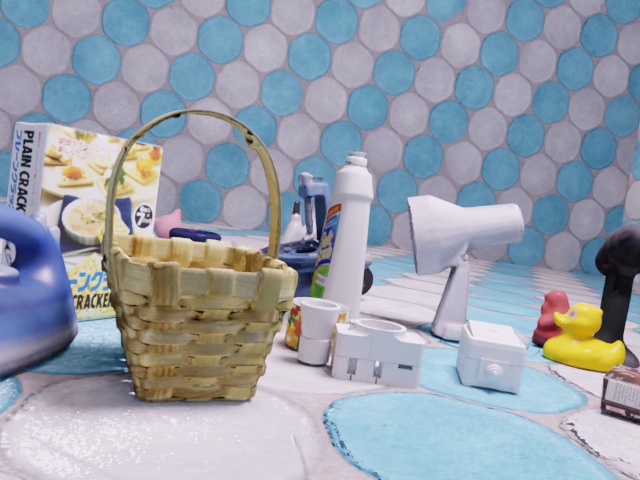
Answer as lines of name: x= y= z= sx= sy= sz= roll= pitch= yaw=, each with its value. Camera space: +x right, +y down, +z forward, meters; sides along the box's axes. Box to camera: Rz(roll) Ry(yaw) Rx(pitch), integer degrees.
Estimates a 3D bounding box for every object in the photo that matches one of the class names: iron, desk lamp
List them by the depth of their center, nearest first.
iron: x=-0.283 y=0.030 z=0.493 sx=0.118 sy=0.141 sz=0.259 roll=9 pitch=3 yaw=9
desk lamp: x=0.219 y=0.043 z=0.871 sx=0.203 sy=0.213 sz=0.118 roll=8 pitch=4 yaw=5

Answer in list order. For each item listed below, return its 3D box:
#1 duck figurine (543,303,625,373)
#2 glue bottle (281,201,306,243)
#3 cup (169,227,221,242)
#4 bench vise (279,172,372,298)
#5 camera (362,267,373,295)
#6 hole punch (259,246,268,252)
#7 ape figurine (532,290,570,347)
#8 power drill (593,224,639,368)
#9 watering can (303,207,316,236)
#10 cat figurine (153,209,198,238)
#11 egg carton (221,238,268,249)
duck figurine: x=0.373 y=0.133 z=0.804 sx=0.104 sy=0.086 sz=0.078 roll=10 pitch=4 yaw=28
glue bottle: x=-0.056 y=0.006 z=1.168 sx=0.078 sy=0.173 sz=0.037 roll=5 pitch=4 yaw=-38
cup: x=-0.236 y=0.028 z=1.026 sx=0.117 sy=0.095 sz=0.092 roll=11 pitch=5 yaw=42
bench vise: x=-0.001 y=0.002 z=0.976 sx=0.121 sy=0.220 sz=0.208 roll=10 pitch=4 yaw=34
camera: x=0.034 y=0.058 z=1.128 sx=0.143 sy=0.101 sz=0.136 roll=6 pitch=4 yaw=-27
hole punch: x=-0.117 y=0.046 z=1.049 sx=0.101 sy=0.091 sz=0.109 roll=9 pitch=4 yaw=18
ape figurine: x=0.368 y=0.124 z=0.900 sx=0.078 sy=0.092 sz=0.075 roll=5 pitch=4 yaw=-38
power drill: x=0.458 y=0.079 z=0.872 sx=0.075 sy=0.208 sz=0.230 roll=9 pitch=4 yaw=17
watering can: x=0.016 y=-0.002 z=1.292 sx=0.101 sy=0.194 sz=0.173 roll=9 pitch=4 yaw=7
cat figurine: x=-0.320 y=-0.010 z=1.272 sx=0.127 sy=0.118 sz=0.067 roll=10 pitch=4 yaw=30
egg carton: x=-0.166 y=0.036 z=1.275 sx=0.107 sy=0.069 sz=0.151 roll=10 pitch=4 yaw=27
